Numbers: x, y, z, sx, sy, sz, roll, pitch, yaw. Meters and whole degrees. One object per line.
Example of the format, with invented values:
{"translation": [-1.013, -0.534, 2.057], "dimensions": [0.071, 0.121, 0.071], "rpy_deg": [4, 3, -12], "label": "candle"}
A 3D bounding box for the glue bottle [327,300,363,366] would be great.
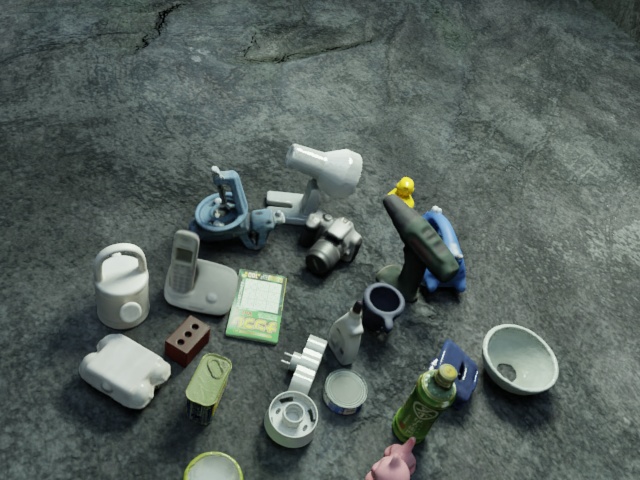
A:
{"translation": [0.059, 0.177, 1.149], "dimensions": [0.037, 0.173, 0.078], "rpy_deg": [-13, 52, -26], "label": "glue bottle"}

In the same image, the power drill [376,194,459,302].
{"translation": [0.202, 0.033, 1.300], "dimensions": [0.076, 0.208, 0.229], "rpy_deg": [-29, 61, -35], "label": "power drill"}

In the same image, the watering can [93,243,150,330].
{"translation": [-0.376, 0.083, 1.098], "dimensions": [0.172, 0.194, 0.101], "rpy_deg": [41, 50, 22], "label": "watering can"}

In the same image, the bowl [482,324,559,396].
{"translation": [0.419, 0.269, 1.235], "dimensions": [0.167, 0.075, 0.167], "rpy_deg": [8, 46, -8], "label": "bowl"}

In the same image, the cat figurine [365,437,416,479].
{"translation": [0.132, 0.399, 1.001], "dimensions": [0.067, 0.118, 0.128], "rpy_deg": [34, 48, 16], "label": "cat figurine"}

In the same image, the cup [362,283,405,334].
{"translation": [0.130, 0.165, 1.236], "dimensions": [0.092, 0.095, 0.117], "rpy_deg": [3, 47, -13], "label": "cup"}

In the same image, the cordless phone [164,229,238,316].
{"translation": [-0.238, 0.063, 1.163], "dimensions": [0.147, 0.185, 0.094], "rpy_deg": [12, 46, -5], "label": "cordless phone"}

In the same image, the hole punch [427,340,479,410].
{"translation": [0.276, 0.275, 1.178], "dimensions": [0.101, 0.091, 0.109], "rpy_deg": [25, 46, 8], "label": "hole punch"}

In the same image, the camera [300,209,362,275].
{"translation": [0.012, 0.005, 1.348], "dimensions": [0.143, 0.101, 0.137], "rpy_deg": [30, 47, 13], "label": "camera"}

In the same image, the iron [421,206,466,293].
{"translation": [0.288, 0.001, 1.402], "dimensions": [0.119, 0.141, 0.258], "rpy_deg": [1, 48, -14], "label": "iron"}

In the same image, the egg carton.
{"translation": [-0.356, 0.240, 1.044], "dimensions": [0.150, 0.069, 0.107], "rpy_deg": [26, 46, 9], "label": "egg carton"}

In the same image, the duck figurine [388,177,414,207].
{"translation": [0.223, -0.125, 1.540], "dimensions": [0.077, 0.086, 0.104], "rpy_deg": [17, 46, 0], "label": "duck figurine"}

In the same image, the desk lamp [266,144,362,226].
{"translation": [-0.018, -0.136, 1.392], "dimensions": [0.203, 0.213, 0.118], "rpy_deg": [5, 47, -11], "label": "desk lamp"}

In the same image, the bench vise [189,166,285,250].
{"translation": [-0.185, -0.081, 1.289], "dimensions": [0.208, 0.220, 0.121], "rpy_deg": [-10, 51, -24], "label": "bench vise"}
